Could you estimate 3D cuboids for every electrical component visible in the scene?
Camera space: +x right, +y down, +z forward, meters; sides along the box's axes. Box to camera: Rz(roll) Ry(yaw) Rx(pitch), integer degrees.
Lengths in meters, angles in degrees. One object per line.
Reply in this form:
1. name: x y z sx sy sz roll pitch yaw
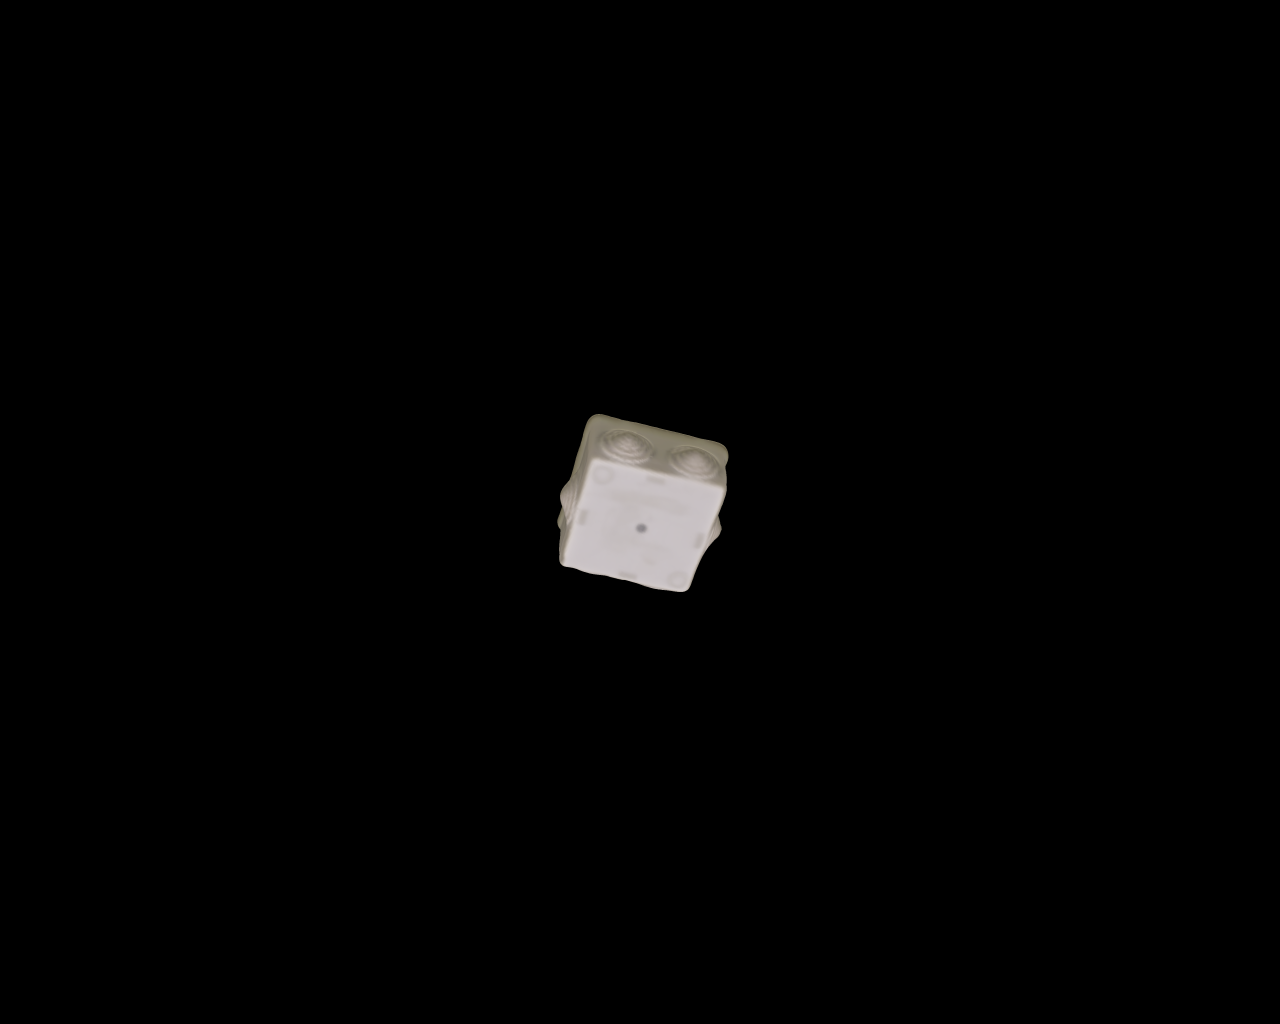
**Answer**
1. electrical component: 0.001 -0.003 0.650 0.100 0.099 0.048 14 33 -9
